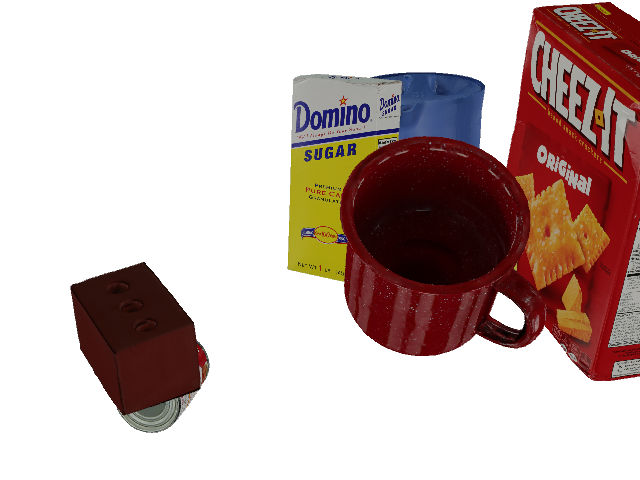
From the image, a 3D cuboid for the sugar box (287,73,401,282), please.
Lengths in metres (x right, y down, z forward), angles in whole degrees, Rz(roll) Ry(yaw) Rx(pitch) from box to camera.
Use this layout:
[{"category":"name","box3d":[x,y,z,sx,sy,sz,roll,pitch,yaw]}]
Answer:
[{"category":"sugar box","box3d":[0.019,-0.055,0.938,0.093,0.176,0.048,10,17,35]}]

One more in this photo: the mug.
[{"category":"mug","box3d":[0.064,0.014,0.547,0.117,0.093,0.081,34,-28,18]}]

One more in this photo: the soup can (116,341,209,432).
[{"category":"soup can","box3d":[-0.158,0.142,1.072,0.068,0.068,0.102,0,16,11]}]

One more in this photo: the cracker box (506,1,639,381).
[{"category":"cracker box","box3d":[0.193,-0.035,0.741,0.072,0.214,0.164,-7,34,-16]}]

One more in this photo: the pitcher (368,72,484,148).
[{"category":"pitcher","box3d":[0.111,-0.057,1.146,0.149,0.243,0.145,-7,22,-13]}]

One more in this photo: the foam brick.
[{"category":"foam brick","box3d":[-0.115,0.060,0.660,0.052,0.051,0.078,-18,37,-26]}]
